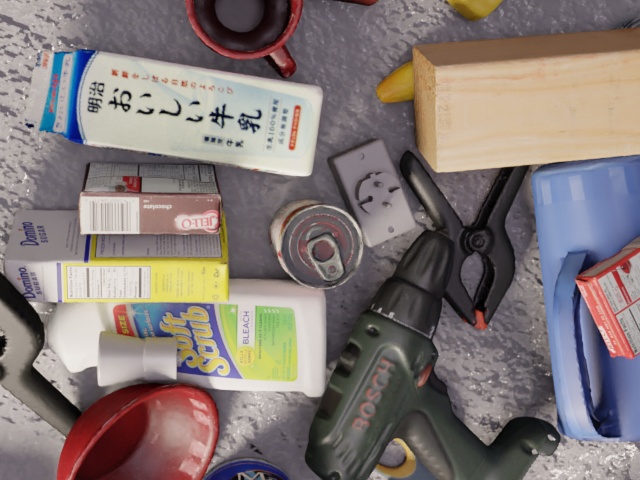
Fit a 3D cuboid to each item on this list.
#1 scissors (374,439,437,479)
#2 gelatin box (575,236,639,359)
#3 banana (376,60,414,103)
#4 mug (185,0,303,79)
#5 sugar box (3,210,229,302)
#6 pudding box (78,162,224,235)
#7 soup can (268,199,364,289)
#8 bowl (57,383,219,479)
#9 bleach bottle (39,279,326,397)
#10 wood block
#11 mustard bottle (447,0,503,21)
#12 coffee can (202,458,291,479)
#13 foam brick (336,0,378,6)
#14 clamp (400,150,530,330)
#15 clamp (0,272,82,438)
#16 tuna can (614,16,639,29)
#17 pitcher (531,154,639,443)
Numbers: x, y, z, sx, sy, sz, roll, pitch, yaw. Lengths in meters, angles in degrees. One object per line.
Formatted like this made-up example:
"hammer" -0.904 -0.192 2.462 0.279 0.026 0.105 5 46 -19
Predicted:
"scissors" 0.110 0.230 0.979 0.096 0.016 0.202 -27 99 -4
"gelatin box" 0.256 0.042 0.850 0.089 0.030 0.073 -30 98 -18
"banana" 0.150 -0.136 0.939 0.197 0.037 0.069 11 91 -9
"mug" -0.058 -0.184 0.880 0.093 0.081 0.117 -39 100 -3
"sugar box" -0.164 0.013 0.876 0.176 0.093 0.048 -2 118 -7
"pudding box" -0.138 -0.035 0.877 0.113 0.090 0.039 2 109 -9
"soup can" -0.006 0.001 0.896 0.068 0.102 0.068 -1 95 -9
"bowl" -0.161 0.178 0.888 0.161 0.055 0.162 -31 137 -35
"bleach bottle" -0.122 0.084 0.908 0.250 0.068 0.102 -1 99 -6
"wood block" 0.187 -0.118 0.883 0.206 0.091 0.090 -5 111 -5
"mustard bottle" 0.095 -0.283 0.906 0.191 0.058 0.096 40 88 -10
"coffee can" -0.057 0.253 0.893 0.102 0.140 0.103 -1 96 -9
"foam brick" 0.014 -0.232 0.902 0.078 0.051 0.053 6 94 -9
"clamp" 0.125 -0.007 0.947 0.120 0.039 0.171 3 95 -7
"clamp" -0.258 0.100 0.856 0.164 0.036 0.210 7 131 -14
"tuna can" 0.296 -0.160 0.960 0.086 0.034 0.086 -1 96 -8
"pitcher" 0.250 0.048 0.922 0.145 0.149 0.243 -11 94 -4
